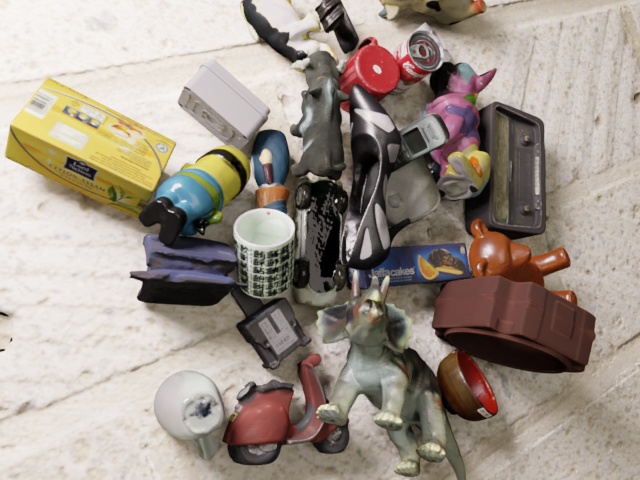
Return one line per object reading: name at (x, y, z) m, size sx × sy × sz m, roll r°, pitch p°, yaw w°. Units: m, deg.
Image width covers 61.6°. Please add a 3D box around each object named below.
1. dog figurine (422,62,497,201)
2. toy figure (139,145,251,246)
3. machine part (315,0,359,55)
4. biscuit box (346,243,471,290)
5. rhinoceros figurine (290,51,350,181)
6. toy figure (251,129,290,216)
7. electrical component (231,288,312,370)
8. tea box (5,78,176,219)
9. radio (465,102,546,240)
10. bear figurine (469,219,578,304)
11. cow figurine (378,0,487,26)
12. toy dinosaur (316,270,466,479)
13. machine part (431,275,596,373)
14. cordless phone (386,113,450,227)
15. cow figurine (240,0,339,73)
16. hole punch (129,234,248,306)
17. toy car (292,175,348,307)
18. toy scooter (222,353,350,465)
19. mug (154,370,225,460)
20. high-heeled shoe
dog figurine at (0.241, -0.196, 0.914) m, size 0.191 × 0.108 × 0.219 m, roll 44°, pitch 64°, yaw -12°
toy figure at (-0.149, -0.061, 0.687) m, size 0.082 × 0.089 × 0.180 m, roll 64°, pitch 26°, yaw -16°
machine part at (0.029, -0.339, 0.837) m, size 0.039 × 0.139 × 0.084 m, roll -16°, pitch 93°, yaw 16°
biscuit box at (0.139, 0.041, 0.850) m, size 0.203 × 0.059 × 0.062 m, roll -3°, pitch 83°, yaw -25°
rhinoceros figurine at (-0.001, -0.175, 0.766) m, size 0.073 × 0.112 × 0.190 m, roll 2°, pitch 73°, yaw -10°
toy figure at (-0.068, -0.080, 0.775) m, size 0.064 × 0.058 × 0.154 m, roll 11°, pitch 72°, yaw -47°
electrical component at (-0.074, 0.111, 0.748) m, size 0.075 × 0.048 × 0.119 m, roll -31°, pitch 97°, yaw -27°
tea box at (-0.278, -0.111, 0.663) m, size 0.169 × 0.068 × 0.098 m, roll 28°, pitch 48°, yaw -18°
radio at (0.332, -0.117, 0.958) m, size 0.131 × 0.073 × 0.229 m, roll 10°, pitch 78°, yaw -23°
bear figurine at (0.327, 0.041, 0.876) m, size 0.195 × 0.132 × 0.120 m, roll 42°, pitch 44°, yaw -44°
cow figurine at (0.184, -0.426, 0.929) m, size 0.195 × 0.127 × 0.085 m, roll 0°, pitch 82°, yaw -39°
toy dinosaur at (0.115, 0.209, 0.774) m, size 0.404 × 0.131 × 0.192 m, roll 51°, pitch 41°, yaw -36°
machine part at (0.292, 0.135, 0.826) m, size 0.201 × 0.201 × 0.087 m, roll 26°, pitch 72°, yaw -19°
cordless phone at (0.146, -0.106, 0.810) m, size 0.089 × 0.184 × 0.146 m, roll -30°, pitch 94°, yaw -30°
cow figurine at (-0.046, -0.310, 0.815) m, size 0.098 × 0.068 × 0.167 m, roll -34°, pitch 96°, yaw 11°
hole punch at (-0.170, 0.029, 0.685) m, size 0.142 × 0.116 × 0.092 m, roll 10°, pitch 69°, yaw -24°
toy car at (-0.002, -0.002, 0.797) m, size 0.073 × 0.056 × 0.201 m, roll 5°, pitch 78°, yaw -18°
toy scooter at (-0.042, 0.224, 0.729) m, size 0.184 × 0.075 × 0.135 m, roll 3°, pitch 80°, yaw -27°
mug at (-0.155, 0.217, 0.659) m, size 0.081 × 0.107 × 0.109 m, roll -11°, pitch 84°, yaw -24°
high-heeled shoe at (0.050, -0.085, 0.754) m, size 0.145 × 0.086 × 0.248 m, roll -27°, pitch 98°, yaw -33°
